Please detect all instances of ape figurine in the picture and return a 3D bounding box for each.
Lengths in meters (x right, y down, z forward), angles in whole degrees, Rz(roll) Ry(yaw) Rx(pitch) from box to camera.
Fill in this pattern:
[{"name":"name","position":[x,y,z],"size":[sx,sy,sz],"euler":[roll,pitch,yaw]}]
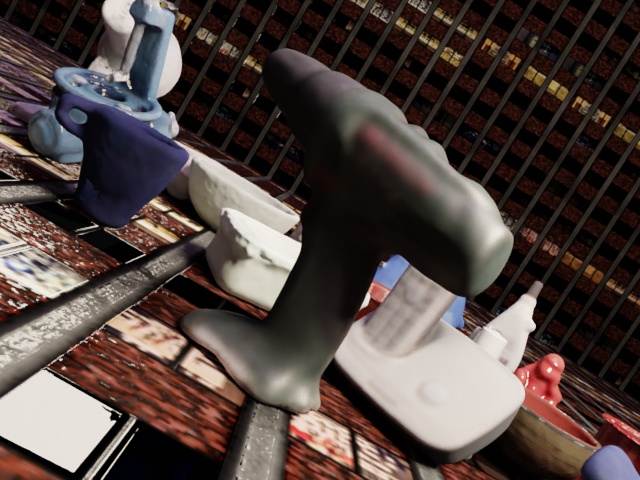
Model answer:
[{"name":"ape figurine","position":[0.331,0.211,0.861],"size":[0.077,0.092,0.076],"euler":[33,6,20]}]

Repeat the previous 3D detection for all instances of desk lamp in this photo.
[{"name":"desk lamp","position":[-0.289,-0.230,0.799],"size":[0.118,0.213,0.203],"euler":[31,6,-5]}]

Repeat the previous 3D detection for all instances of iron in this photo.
[{"name":"iron","position":[0.172,0.070,0.994],"size":[0.259,0.141,0.118],"euler":[26,8,-44]}]

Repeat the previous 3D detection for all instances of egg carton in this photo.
[{"name":"egg carton","position":[-0.187,-0.094,0.891],"size":[0.107,0.069,0.151],"euler":[35,7,33]}]

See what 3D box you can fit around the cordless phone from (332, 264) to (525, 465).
[{"name":"cordless phone","position":[0.108,0.067,0.459],"size":[0.147,0.185,0.094],"euler":[36,7,40]}]

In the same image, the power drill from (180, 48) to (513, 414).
[{"name":"power drill","position":[-0.001,-0.005,0.390],"size":[0.229,0.208,0.076],"euler":[34,6,28]}]

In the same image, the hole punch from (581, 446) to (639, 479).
[{"name":"hole punch","position":[0.181,0.182,0.326],"size":[0.100,0.091,0.109],"euler":[35,7,35]}]

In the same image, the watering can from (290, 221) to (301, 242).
[{"name":"watering can","position":[0.031,-0.046,0.988],"size":[0.101,0.194,0.173],"euler":[32,6,8]}]

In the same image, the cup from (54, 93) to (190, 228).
[{"name":"cup","position":[-0.189,-0.066,0.509],"size":[0.118,0.095,0.091],"euler":[28,7,-31]}]

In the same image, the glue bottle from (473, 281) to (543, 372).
[{"name":"glue bottle","position":[0.301,0.140,0.904],"size":[0.078,0.173,0.037],"euler":[34,6,27]}]

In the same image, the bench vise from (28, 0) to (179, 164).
[{"name":"bench vise","position":[-0.231,-0.186,0.690],"size":[0.121,0.219,0.207],"euler":[31,6,-3]}]

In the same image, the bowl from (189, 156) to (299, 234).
[{"name":"bowl","position":[-0.117,-0.043,0.793],"size":[0.167,0.074,0.167],"euler":[31,6,-3]}]
